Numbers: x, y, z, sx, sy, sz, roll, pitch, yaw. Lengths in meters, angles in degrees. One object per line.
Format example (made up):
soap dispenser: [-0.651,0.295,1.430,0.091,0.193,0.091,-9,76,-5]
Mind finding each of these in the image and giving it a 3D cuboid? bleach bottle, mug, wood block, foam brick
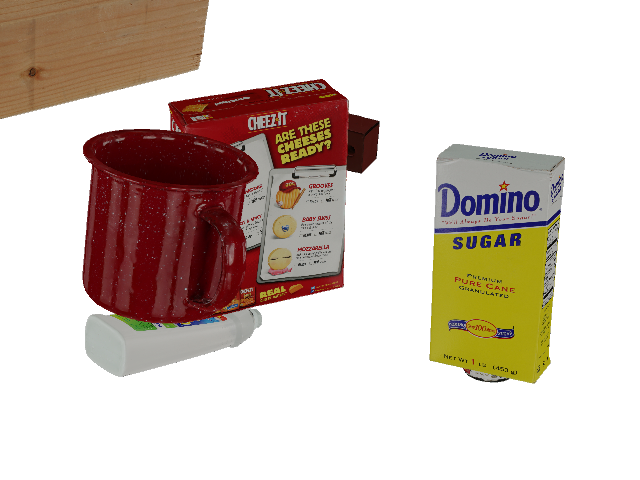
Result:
bleach bottle: [-0.191,0.125,1.472,0.250,0.068,0.103,-9,23,-42]
mug: [-0.077,-0.003,0.570,0.093,0.081,0.117,-10,29,-41]
wood block: [-0.199,-0.171,0.839,0.205,0.091,0.090,-21,52,-35]
foam brick: [0.026,-0.122,1.295,0.078,0.053,0.051,15,31,21]

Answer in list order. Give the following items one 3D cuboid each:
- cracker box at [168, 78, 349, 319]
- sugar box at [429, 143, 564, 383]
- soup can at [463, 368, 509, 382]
cracker box: [-0.060,-0.041,1.057,0.164,0.214,0.072,-12,32,-20]
sugar box: [0.136,0.018,0.838,0.093,0.176,0.048,9,25,26]
soup can: [0.215,0.119,1.350,0.068,0.102,0.068,0,20,0]
